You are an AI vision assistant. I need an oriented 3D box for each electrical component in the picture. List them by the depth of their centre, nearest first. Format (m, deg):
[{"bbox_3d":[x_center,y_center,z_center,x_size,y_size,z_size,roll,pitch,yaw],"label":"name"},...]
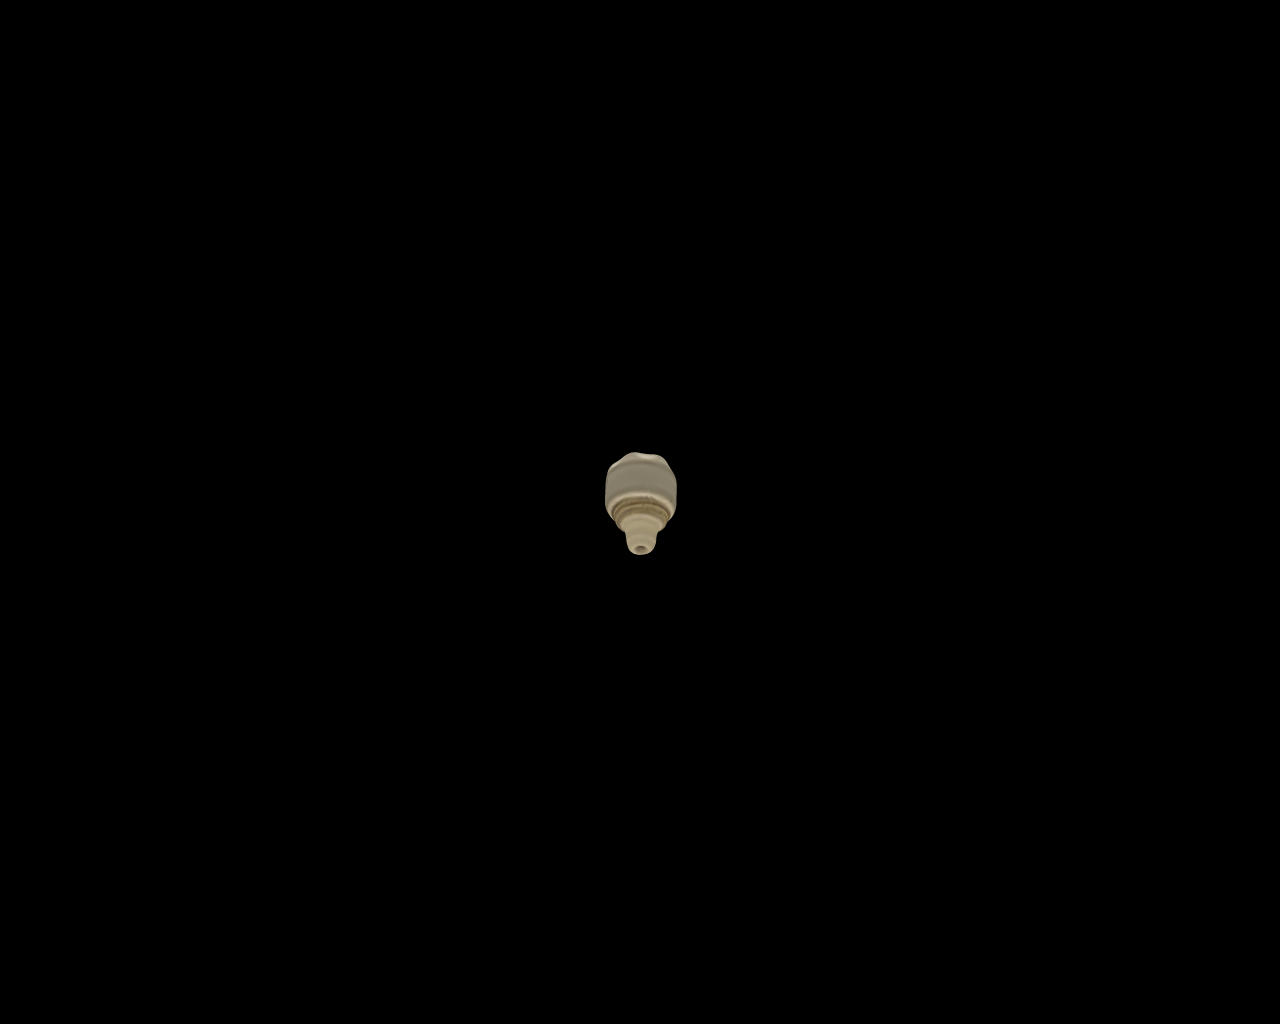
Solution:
[{"bbox_3d":[0.001,-0.003,0.650,0.043,0.062,0.043,0,-33,0],"label":"electrical component"}]
